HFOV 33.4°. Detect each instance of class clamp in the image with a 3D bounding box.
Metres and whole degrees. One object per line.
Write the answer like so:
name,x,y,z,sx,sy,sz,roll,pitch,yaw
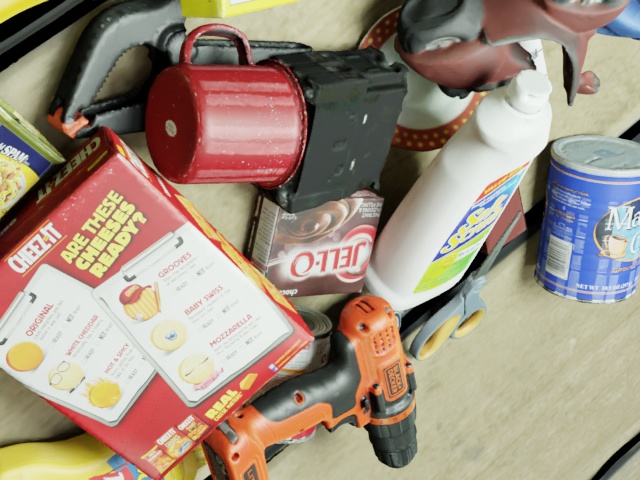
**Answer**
clamp,-0.108,-0.151,0.755,0.209,0.036,0.164,-36,128,-21

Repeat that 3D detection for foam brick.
foam brick,0.152,-0.036,0.994,0.051,0.053,0.078,-33,128,-20

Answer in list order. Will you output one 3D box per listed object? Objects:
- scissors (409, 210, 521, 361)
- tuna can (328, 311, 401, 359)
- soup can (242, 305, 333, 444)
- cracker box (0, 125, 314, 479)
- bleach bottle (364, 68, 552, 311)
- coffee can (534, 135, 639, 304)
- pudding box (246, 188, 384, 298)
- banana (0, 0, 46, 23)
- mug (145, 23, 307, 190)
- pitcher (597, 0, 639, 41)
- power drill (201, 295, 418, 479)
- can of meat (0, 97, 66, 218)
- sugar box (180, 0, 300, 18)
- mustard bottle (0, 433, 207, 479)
scissors,0.154,0.043,1.009,0.096,0.016,0.202,-7,141,-49
tuna can,0.039,0.095,0.961,0.086,0.034,0.086,-51,155,-34
soup can,-0.029,0.115,0.921,0.068,0.069,0.102,-5,114,-35
cracker box,-0.134,0.050,0.763,0.164,0.072,0.213,-43,121,3
bleach bottle,0.116,-0.042,0.875,0.102,0.068,0.251,-22,155,-31
coffee can,0.272,-0.022,1.056,0.102,0.103,0.140,-14,119,-31
pudding box,-0.006,0.001,0.903,0.113,0.039,0.090,-2,113,-35
banana,-0.227,-0.126,0.678,0.197,0.037,0.069,-41,129,-14
mug,-0.069,-0.092,0.740,0.081,0.093,0.117,-5,92,-37
pitcher,0.261,-0.297,0.866,0.144,0.149,0.243,19,83,-22
power drill,-0.001,0.156,0.879,0.187,0.057,0.184,-31,127,-23
can of meat,-0.226,-0.052,0.683,0.084,0.057,0.102,-46,159,-3
sugar box,-0.027,-0.214,0.744,0.175,0.048,0.093,-27,119,-48
mustard bottle,-0.174,0.194,0.858,0.191,0.058,0.096,-9,118,-34
